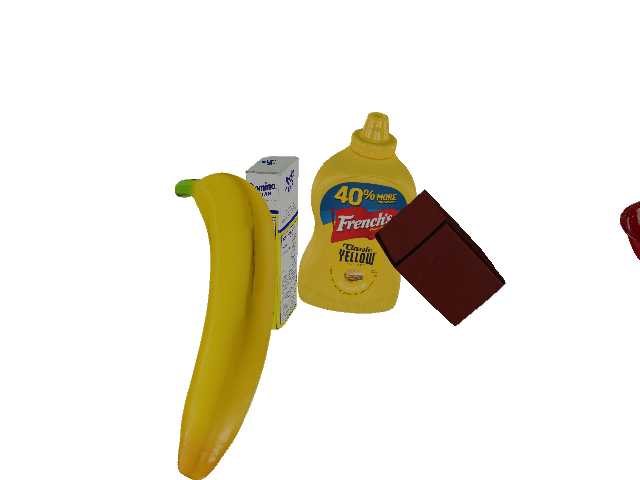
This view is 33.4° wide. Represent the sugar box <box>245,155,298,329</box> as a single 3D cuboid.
[{"bbox_3d":[-0.054,0.001,1.169,0.048,0.176,0.093,2,15,11],"label":"sugar box"}]

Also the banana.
[{"bbox_3d":[-0.051,0.031,0.590,0.037,0.198,0.070,20,-43,-29],"label":"banana"}]

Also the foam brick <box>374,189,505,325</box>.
[{"bbox_3d":[0.087,0.013,0.779,0.078,0.051,0.053,43,10,-30],"label":"foam brick"}]

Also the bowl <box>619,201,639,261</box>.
[{"bbox_3d":[0.402,0.008,1.149,0.162,0.055,0.162,-1,26,0],"label":"bowl"}]

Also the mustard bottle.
[{"bbox_3d":[0.038,-0.026,0.981,0.096,0.192,0.058,7,28,-4],"label":"mustard bottle"}]
